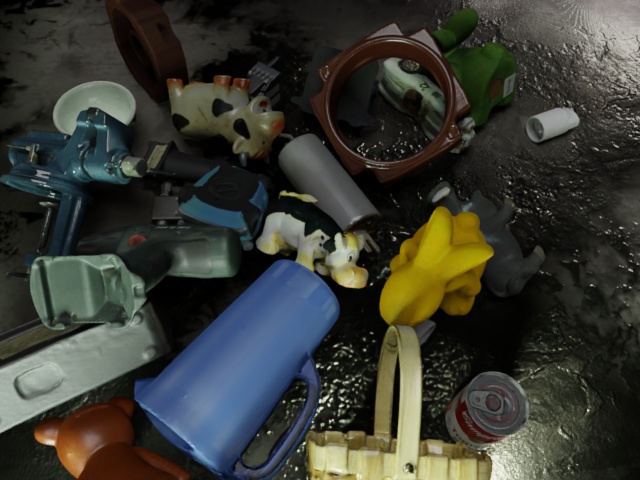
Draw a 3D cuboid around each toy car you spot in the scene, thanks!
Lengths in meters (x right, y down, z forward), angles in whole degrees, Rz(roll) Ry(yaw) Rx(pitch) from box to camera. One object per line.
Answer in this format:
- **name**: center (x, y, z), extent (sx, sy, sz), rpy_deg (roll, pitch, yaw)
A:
- **toy car**: center (-0.132, -0.035, 0.737), extent (0.109, 0.102, 0.162), rpy_deg (18, 33, -2)
- **toy car**: center (0.173, -0.220, 0.876), extent (0.056, 0.073, 0.202), rpy_deg (-31, 65, -22)

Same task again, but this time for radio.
- **radio**: center (-0.289, 0.125, 0.620), extent (0.230, 0.131, 0.073), rpy_deg (-25, 108, -15)

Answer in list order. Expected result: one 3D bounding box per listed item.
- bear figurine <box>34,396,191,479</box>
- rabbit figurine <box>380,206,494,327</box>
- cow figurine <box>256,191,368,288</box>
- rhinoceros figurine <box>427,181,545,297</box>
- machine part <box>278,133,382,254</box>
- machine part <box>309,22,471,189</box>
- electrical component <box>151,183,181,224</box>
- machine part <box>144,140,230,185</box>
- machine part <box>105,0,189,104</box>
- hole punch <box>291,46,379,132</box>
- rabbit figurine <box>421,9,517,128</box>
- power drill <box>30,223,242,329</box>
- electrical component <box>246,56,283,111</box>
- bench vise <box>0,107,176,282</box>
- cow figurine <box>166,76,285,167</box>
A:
- **bear figurine**: center (-0.220, 0.261, 0.566), extent (0.120, 0.131, 0.196), rpy_deg (-9, 19, -42)
- **rabbit figurine**: center (0.142, 0.043, 0.657), extent (0.122, 0.162, 0.173), rpy_deg (45, 47, 13)
- **cow figurine**: center (0.000, -0.002, 0.704), extent (0.168, 0.068, 0.098), rpy_deg (24, 98, 31)
- **rhinoceros figurine**: center (0.227, -0.005, 0.760), extent (0.112, 0.073, 0.190), rpy_deg (-29, 66, -6)
- **machine part**: center (0.012, -0.072, 0.782), extent (0.079, 0.079, 0.243), rpy_deg (-28, 64, -17)
- **machine part**: center (0.102, -0.195, 0.790), extent (0.201, 0.087, 0.201), rpy_deg (-29, 86, 11)
- **electrical component**: center (-0.213, -0.043, 0.787), extent (0.063, 0.021, 0.094), rpy_deg (-2, 61, -4)
- **machine part**: center (-0.207, -0.115, 0.822), extent (0.139, 0.039, 0.084), rpy_deg (8, 52, 5)
- **machine part**: center (-0.273, -0.309, 0.857), extent (0.056, 0.179, 0.179), rpy_deg (-32, 66, -21)
- **hole punch**: center (0.034, -0.241, 0.887), extent (0.142, 0.092, 0.115), rpy_deg (18, 91, 5)
- **rabbit figurine**: center (0.222, -0.287, 0.888), extent (0.121, 0.158, 0.170), rpy_deg (-44, 55, -13)
- **power drill**: center (-0.217, 0.030, 0.594), extent (0.232, 0.207, 0.086), rpy_deg (-1, 97, 11)
- **electrical component**: center (-0.090, -0.249, 0.884), extent (0.048, 0.074, 0.119), rpy_deg (33, 61, 17)
- **bench vise**: center (-0.340, -0.055, 0.731), extent (0.224, 0.128, 0.240), rpy_deg (10, 82, 9)
- **cow figurine**: center (-0.140, -0.179, 0.805), extent (0.195, 0.127, 0.085), rpy_deg (9, 16, 29)
